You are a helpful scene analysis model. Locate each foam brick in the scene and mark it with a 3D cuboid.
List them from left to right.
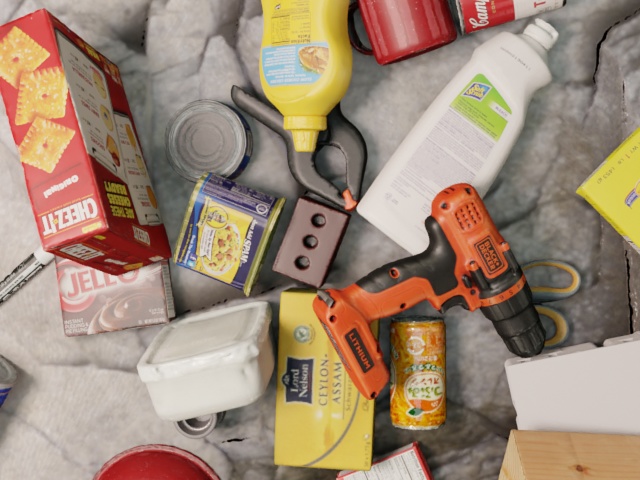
[{"bbox_3d":[-0.007,0.001,1.047,0.053,0.051,0.078,21,93,5],"label":"foam brick"}]

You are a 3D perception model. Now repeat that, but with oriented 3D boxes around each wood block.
[{"bbox_3d":[0.271,0.234,0.951,0.206,0.091,0.090,4,122,-4],"label":"wood block"}]

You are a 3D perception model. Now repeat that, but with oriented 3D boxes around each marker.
[{"bbox_3d":[-0.322,0.048,1.099,0.121,0.020,0.020,-40,87,6],"label":"marker"}]

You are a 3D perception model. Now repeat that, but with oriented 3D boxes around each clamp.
[{"bbox_3d":[0.003,-0.113,1.051,0.120,0.039,0.171,-35,86,10],"label":"clamp"}]

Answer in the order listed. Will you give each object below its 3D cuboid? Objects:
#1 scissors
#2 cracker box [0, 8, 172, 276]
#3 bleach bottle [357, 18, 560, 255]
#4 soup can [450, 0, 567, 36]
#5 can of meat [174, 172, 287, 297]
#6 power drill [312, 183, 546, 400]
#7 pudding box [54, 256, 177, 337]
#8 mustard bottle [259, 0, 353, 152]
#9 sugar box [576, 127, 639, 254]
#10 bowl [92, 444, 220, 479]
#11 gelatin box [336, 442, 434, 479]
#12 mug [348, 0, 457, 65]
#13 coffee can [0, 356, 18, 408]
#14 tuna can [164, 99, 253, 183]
[{"bbox_3d":[0.157,0.069,1.049,0.202,0.016,0.096,-11,90,7],"label":"scissors"},{"bbox_3d":[-0.222,-0.083,0.992,0.072,0.164,0.214,-20,77,8],"label":"cracker box"},{"bbox_3d":[0.147,-0.099,1.023,0.102,0.068,0.251,38,92,-1],"label":"bleach bottle"},{"bbox_3d":[0.175,-0.240,1.013,0.102,0.068,0.068,-14,90,6],"label":"soup can"},{"bbox_3d":[-0.089,-0.007,1.038,0.084,0.057,0.102,21,118,1],"label":"can of meat"},{"bbox_3d":[0.102,0.066,0.977,0.187,0.057,0.184,-32,104,-8],"label":"power drill"},{"bbox_3d":[-0.206,0.046,1.076,0.113,0.039,0.090,-8,90,6],"label":"pudding box"},{"bbox_3d":[-0.014,-0.179,1.001,0.096,0.058,0.191,3,94,36],"label":"mustard bottle"},{"bbox_3d":[0.339,-0.018,1.012,0.093,0.048,0.176,-45,86,5],"label":"sugar box"},{"bbox_3d":[-0.170,0.291,1.072,0.162,0.055,0.162,0,91,6],"label":"bowl"},{"bbox_3d":[0.071,0.250,1.057,0.089,0.030,0.073,-24,88,7],"label":"gelatin box"},{"bbox_3d":[0.072,-0.214,1.021,0.117,0.093,0.081,-15,96,37],"label":"mug"},{"bbox_3d":[-0.381,0.176,1.068,0.103,0.102,0.140,30,95,5],"label":"coffee can"},{"bbox_3d":[-0.111,-0.097,1.065,0.086,0.033,0.086,0,92,6],"label":"tuna can"}]
